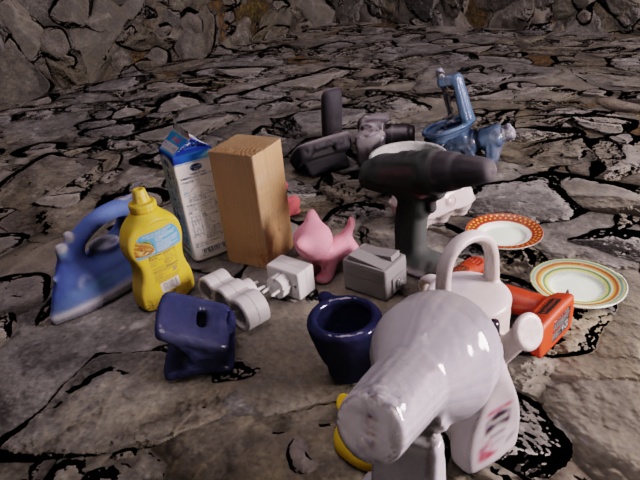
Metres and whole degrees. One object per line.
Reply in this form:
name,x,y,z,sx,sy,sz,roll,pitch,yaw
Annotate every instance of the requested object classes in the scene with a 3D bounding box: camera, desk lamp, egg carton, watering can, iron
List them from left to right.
iron,-0.362,0.012,0.952,0.118,0.142,0.259,8,32,24
camera,0.158,-0.249,1.376,0.136,0.101,0.143,0,29,11
desk lamp,0.077,0.174,0.498,0.117,0.214,0.204,11,33,28
egg carton,0.211,-0.074,1.078,0.151,0.069,0.107,-21,32,-25
watering can,0.180,0.080,0.672,0.172,0.194,0.101,15,35,33

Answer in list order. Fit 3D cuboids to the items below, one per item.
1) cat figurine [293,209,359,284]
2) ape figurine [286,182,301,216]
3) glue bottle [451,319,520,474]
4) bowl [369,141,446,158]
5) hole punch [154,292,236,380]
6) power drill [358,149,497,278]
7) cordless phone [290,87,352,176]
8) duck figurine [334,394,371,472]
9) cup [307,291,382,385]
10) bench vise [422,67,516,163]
cat figurine,0.008,0.003,0.924,0.128,0.118,0.067,-22,32,-27
ape figurine,-0.082,-0.090,1.139,0.076,0.092,0.077,-23,33,-28
glue bottle,0.166,0.150,0.567,0.078,0.173,0.037,-23,33,-29
bowl,0.187,-0.149,1.216,0.167,0.075,0.167,-4,29,3
hole punch,-0.164,0.120,0.770,0.101,0.091,0.108,-8,29,-5
power drill,0.164,-0.047,0.891,0.228,0.209,0.076,18,37,37
cordless phone,-0.002,-0.253,1.325,0.148,0.185,0.093,-23,33,-28
duck figurine,0.063,0.190,0.604,0.104,0.086,0.077,5,30,19
cup,0.027,0.125,0.722,0.092,0.095,0.117,-17,30,-19
bench vise,0.320,-0.268,1.257,0.207,0.220,0.121,1,29,12
